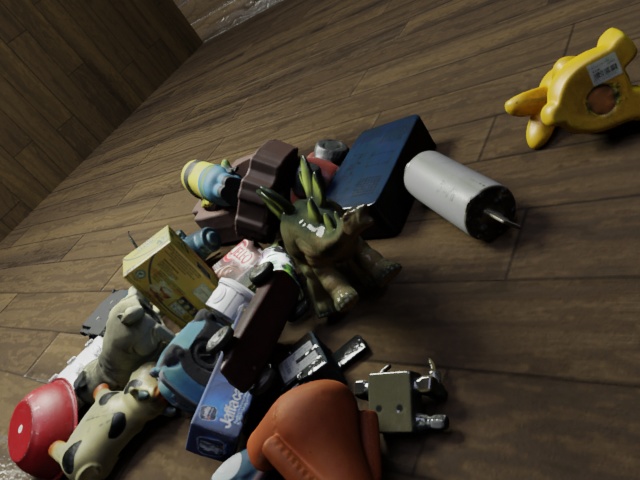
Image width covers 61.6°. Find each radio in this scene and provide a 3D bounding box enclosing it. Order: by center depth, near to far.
[{"bbox_3d":[0.094,-0.103,0.890,0.131,0.073,0.229,-9,39,40],"label":"radio"}]

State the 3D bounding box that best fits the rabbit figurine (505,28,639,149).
[{"bbox_3d":[0.350,-0.196,0.742,0.162,0.121,0.173,-36,15,21],"label":"rabbit figurine"}]

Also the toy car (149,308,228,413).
[{"bbox_3d":[-0.180,0.180,0.764,0.103,0.109,0.162,-42,17,28],"label":"toy car"}]

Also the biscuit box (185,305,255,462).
[{"bbox_3d":[-0.106,0.176,0.687,0.203,0.059,0.062,-73,2,-54],"label":"biscuit box"}]

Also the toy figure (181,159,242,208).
[{"bbox_3d":[-0.201,-0.111,1.019,0.082,0.089,0.180,-41,28,-16],"label":"toy figure"}]

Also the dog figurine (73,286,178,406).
[{"bbox_3d":[-0.323,0.183,0.842,0.190,0.172,0.121,-42,58,-9],"label":"dog figurine"}]

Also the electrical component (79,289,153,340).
[{"bbox_3d":[-0.399,0.155,1.062,0.134,0.058,0.115,-4,46,44],"label":"electrical component"}]

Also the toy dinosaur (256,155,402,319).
[{"bbox_3d":[-0.002,-0.002,0.730,0.105,0.198,0.471,-29,-4,-12],"label":"toy dinosaur"}]

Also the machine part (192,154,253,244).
[{"bbox_3d":[-0.148,-0.090,1.108,0.202,0.087,0.201,-9,41,37],"label":"machine part"}]

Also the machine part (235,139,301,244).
[{"bbox_3d":[-0.084,-0.081,0.912,0.056,0.179,0.179,18,51,9],"label":"machine part"}]

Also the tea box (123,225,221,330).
[{"bbox_3d":[-0.233,0.072,0.894,0.098,0.169,0.068,-36,30,0],"label":"tea box"}]

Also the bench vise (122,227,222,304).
[{"bbox_3d":[-0.304,0.057,1.032,0.224,0.128,0.241,-10,30,30],"label":"bench vise"}]

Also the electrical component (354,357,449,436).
[{"bbox_3d":[0.087,0.165,0.567,0.102,0.045,0.078,-20,62,31],"label":"electrical component"}]

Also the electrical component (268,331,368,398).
[{"bbox_3d":[-0.001,0.153,0.665,0.119,0.047,0.075,-37,30,4],"label":"electrical component"}]

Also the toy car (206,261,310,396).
[{"bbox_3d":[-0.077,0.108,0.680,0.053,0.089,0.202,-29,20,32],"label":"toy car"}]

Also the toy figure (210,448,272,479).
[{"bbox_3d":[-0.065,0.246,0.597,0.154,0.057,0.064,-45,45,-17],"label":"toy figure"}]

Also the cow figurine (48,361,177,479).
[{"bbox_3d":[-0.291,0.262,0.781,0.127,0.085,0.195,13,59,50],"label":"cow figurine"}]

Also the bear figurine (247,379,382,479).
[{"bbox_3d":[0.021,0.234,0.496,0.120,0.131,0.196,-12,55,-26],"label":"bear figurine"}]

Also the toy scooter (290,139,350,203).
[{"bbox_3d":[-0.005,-0.094,0.955,0.075,0.135,0.184,18,34,14],"label":"toy scooter"}]

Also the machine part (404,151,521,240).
[{"bbox_3d":[0.186,-0.066,0.738,0.079,0.079,0.243,-37,30,0],"label":"machine part"}]
